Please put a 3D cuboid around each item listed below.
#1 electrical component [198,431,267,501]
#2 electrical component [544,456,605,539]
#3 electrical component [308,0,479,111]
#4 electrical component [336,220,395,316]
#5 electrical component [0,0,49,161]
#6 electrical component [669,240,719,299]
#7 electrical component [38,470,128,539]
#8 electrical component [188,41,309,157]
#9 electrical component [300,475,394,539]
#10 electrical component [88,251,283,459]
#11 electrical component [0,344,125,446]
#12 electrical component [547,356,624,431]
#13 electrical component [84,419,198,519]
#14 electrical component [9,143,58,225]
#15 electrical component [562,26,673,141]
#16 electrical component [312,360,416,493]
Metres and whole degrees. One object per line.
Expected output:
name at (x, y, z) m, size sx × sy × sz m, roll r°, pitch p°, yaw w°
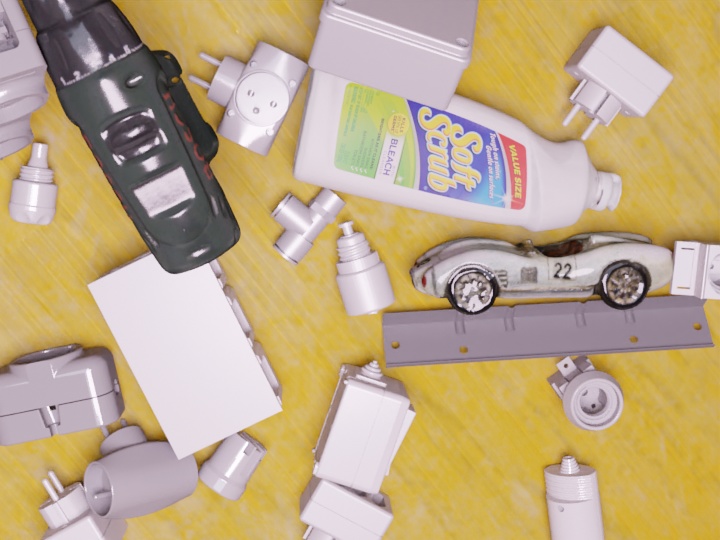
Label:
electrical component at (-0.101, 0.154, 0.860) m, size 0.040 × 0.040 × 0.046 m, roll 35°, pitch 89°, yaw -7°
electrical component at (0.175, 0.192, 0.878) m, size 0.043 × 0.043 × 0.081 m, roll -8°, pitch 98°, yaw -2°
electrical component at (0.027, -0.181, 0.784) m, size 0.109 × 0.108 × 0.056 m, roll 17°, pitch 135°, yaw -5°
electrical component at (0.000, 0.000, 0.844) m, size 0.040 × 0.040 × 0.078 m, roll -17°, pitch 98°, yaw -1°
electrical component at (-0.269, -0.107, 0.695) m, size 0.105 × 0.186 × 0.060 m, roll -24°, pitch 91°, yaw -23°
electrical component at (0.282, -0.001, 0.847) m, size 0.081 × 0.064 × 0.042 m, roll 4°, pitch 96°, yaw -4°
electrical component at (-0.226, 0.193, 0.845) m, size 0.047 × 0.065 × 0.076 m, roll -29°, pitch 98°, yaw 1°
electrical component at (-0.090, -0.138, 0.818) m, size 0.079 × 0.044 × 0.077 m, roll 26°, pitch 96°, yaw -6°
electrical component at (-0.021, 0.208, 0.867) m, size 0.066 × 0.047 × 0.076 m, roll 29°, pitch 95°, yaw -6°
electrical component at (-0.131, 0.054, 0.833) m, size 0.089 × 0.061 × 0.150 m, roll -26°, pitch 98°, yaw 1°
electrical component at (-0.238, 0.094, 0.837) m, size 0.095 × 0.053 × 0.059 m, roll -11°, pitch 98°, yaw -2°
electrical component at (0.182, 0.100, 0.860) m, size 0.048 × 0.055 × 0.066 m, roll -35°, pitch 98°, yaw 2°
electrical component at (-0.179, 0.150, 0.844) m, size 0.079 × 0.077 × 0.043 m, roll 54°, pitch 129°, yaw 28°
electrical component at (-0.249, -0.067, 0.824) m, size 0.035 × 0.035 × 0.061 m, roll 9°, pitch 95°, yaw -4°
electrical component at (0.188, -0.137, 0.832) m, size 0.066 × 0.047 × 0.076 m, roll 36°, pitch 95°, yaw -7°
electrical component at (0.006, 0.119, 0.849) m, size 0.061 × 0.061 × 0.096 m, roll 18°, pitch 96°, yaw -5°
